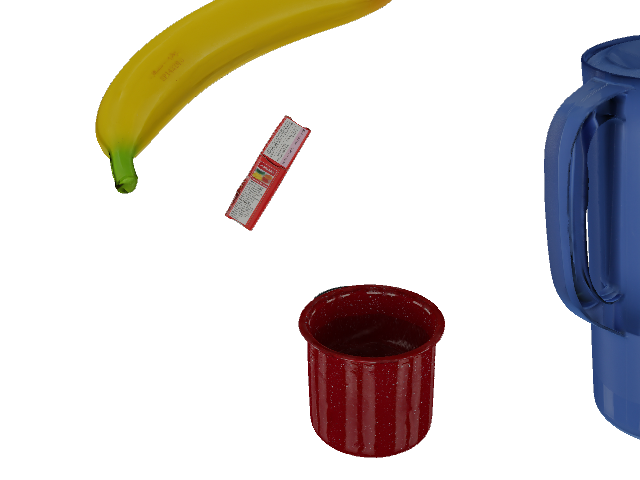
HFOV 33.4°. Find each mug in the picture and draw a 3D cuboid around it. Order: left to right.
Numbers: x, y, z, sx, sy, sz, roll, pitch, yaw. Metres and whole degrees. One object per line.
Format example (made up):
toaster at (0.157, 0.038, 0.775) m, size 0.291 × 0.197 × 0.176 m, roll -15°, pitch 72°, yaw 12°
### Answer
mug at (0.040, 0.082, 0.704) m, size 0.093 × 0.081 × 0.117 m, roll 18°, pitch 33°, yaw 32°

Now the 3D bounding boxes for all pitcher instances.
pitcher at (0.215, 0.002, 0.645) m, size 0.149 × 0.243 × 0.144 m, roll 2°, pitch 22°, yaw 16°

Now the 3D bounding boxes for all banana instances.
banana at (-0.048, -0.095, 0.554) m, size 0.070 × 0.197 × 0.037 m, roll 40°, pitch -24°, yaw 21°

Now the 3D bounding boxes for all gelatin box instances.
gelatin box at (-0.047, -0.061, 0.948) m, size 0.030 × 0.073 × 0.089 m, roll 31°, pitch 33°, yaw -5°

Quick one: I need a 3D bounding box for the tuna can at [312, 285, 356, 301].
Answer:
tuna can at (0.031, 0.080, 1.096) m, size 0.086 × 0.034 × 0.086 m, roll -2°, pitch 25°, yaw 1°
